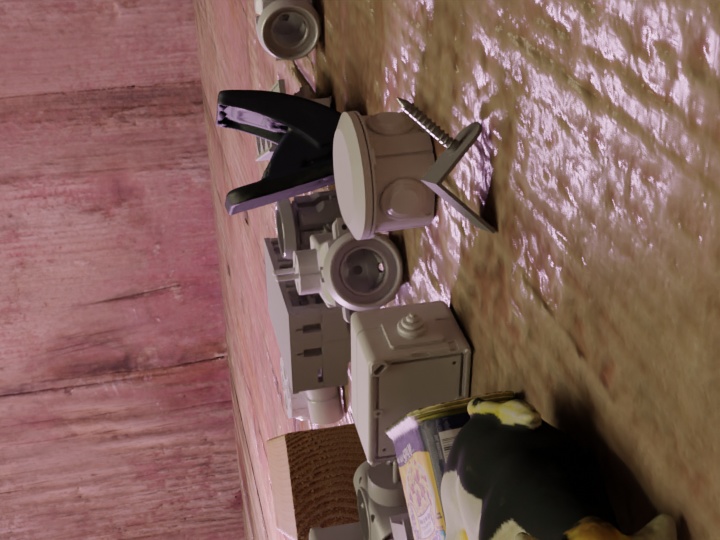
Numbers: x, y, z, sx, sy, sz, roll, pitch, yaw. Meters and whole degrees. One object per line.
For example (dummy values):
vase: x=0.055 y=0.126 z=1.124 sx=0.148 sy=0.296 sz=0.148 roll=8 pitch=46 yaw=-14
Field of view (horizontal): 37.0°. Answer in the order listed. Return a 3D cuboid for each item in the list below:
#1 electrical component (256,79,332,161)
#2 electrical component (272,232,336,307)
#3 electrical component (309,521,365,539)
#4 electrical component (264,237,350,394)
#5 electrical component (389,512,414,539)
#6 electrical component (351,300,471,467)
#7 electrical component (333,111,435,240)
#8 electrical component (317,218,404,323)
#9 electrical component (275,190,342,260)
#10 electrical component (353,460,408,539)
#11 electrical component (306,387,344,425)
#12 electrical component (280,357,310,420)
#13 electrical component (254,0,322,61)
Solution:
electrical component: x=-0.062 y=-0.130 z=0.996 sx=0.121 sy=0.063 sz=0.078 roll=-170 pitch=73 yaw=-79
electrical component: x=-0.034 y=0.000 z=0.899 sx=0.065 sy=0.077 sz=0.047 roll=-129 pitch=33 yaw=-70
electrical component: x=-0.001 y=0.236 z=0.827 sx=0.061 sy=0.096 sz=0.061 roll=-110 pitch=17 yaw=-50
electrical component: x=-0.049 y=0.038 z=1.043 sx=0.150 sy=0.062 sz=0.089 roll=-115 pitch=21 yaw=-58
electrical component: x=0.049 y=0.184 z=0.681 sx=0.081 sy=0.042 sz=0.063 roll=130 pitch=130 yaw=-77
electrical component: x=0.028 y=0.060 z=0.651 sx=0.061 sy=0.062 sz=0.096 roll=-113 pitch=19 yaw=-55
electrical component: x=0.014 y=-0.061 z=0.675 sx=0.080 sy=0.051 sz=0.080 roll=173 pitch=90 yaw=-79
electrical component: x=0.000 y=0.000 z=0.774 sx=0.057 sy=0.058 sz=0.078 roll=-176 pitch=79 yaw=-82
electrical component: x=-0.046 y=-0.040 z=0.986 sx=0.078 sy=0.057 sz=0.058 roll=-117 pitch=23 yaw=-61
electrical component: x=0.024 y=0.164 z=0.790 sx=0.077 sy=0.044 sz=0.079 roll=-113 pitch=19 yaw=-56
electrical component: x=-0.038 y=0.125 z=1.102 sx=0.044 sy=0.044 sz=0.065 roll=-133 pitch=32 yaw=-72
electrical component: x=-0.056 y=0.123 z=1.162 sx=0.080 sy=0.051 sz=0.080 roll=173 pitch=90 yaw=-79
electrical component: x=-0.066 y=-0.223 z=0.971 sx=0.057 sy=0.058 sz=0.078 roll=-108 pitch=15 yaw=-56
